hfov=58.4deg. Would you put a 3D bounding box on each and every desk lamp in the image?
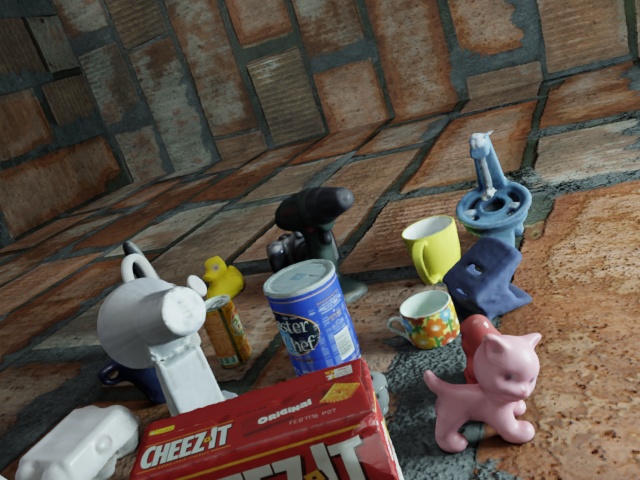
[{"bbox_3d":[-0.178,0.151,0.734,0.202,0.214,0.118,3,28,47],"label":"desk lamp"}]

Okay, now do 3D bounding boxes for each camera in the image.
[{"bbox_3d":[-0.032,0.027,1.133,0.143,0.101,0.136,-19,18,-3],"label":"camera"}]

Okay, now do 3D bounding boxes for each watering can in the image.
[{"bbox_3d":[-0.278,0.110,0.979,0.173,0.194,0.100,-22,19,-12],"label":"watering can"}]

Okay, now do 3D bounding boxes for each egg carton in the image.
[{"bbox_3d":[-0.305,0.274,0.731,0.107,0.069,0.150,-9,20,26],"label":"egg carton"}]

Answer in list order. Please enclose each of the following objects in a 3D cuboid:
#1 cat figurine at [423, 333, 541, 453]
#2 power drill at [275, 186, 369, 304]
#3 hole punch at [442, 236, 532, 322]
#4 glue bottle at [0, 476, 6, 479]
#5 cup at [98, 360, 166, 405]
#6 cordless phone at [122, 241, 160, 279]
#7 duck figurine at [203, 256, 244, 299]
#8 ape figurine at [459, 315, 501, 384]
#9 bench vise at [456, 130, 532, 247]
[{"bbox_3d":[0.168,0.142,0.580,0.127,0.118,0.067,-14,19,12],"label":"cat figurine"},{"bbox_3d":[0.009,0.004,0.988,0.076,0.209,0.228,-29,21,-28],"label":"power drill"},{"bbox_3d":[0.231,0.055,0.814,0.101,0.091,0.108,-21,19,-9],"label":"hole punch"},{"bbox_3d":[-0.377,0.277,0.626,0.078,0.173,0.037,-26,20,-22],"label":"glue bottle"},{"bbox_3d":[-0.258,0.203,0.852,0.118,0.095,0.091,-27,20,-25],"label":"cup"},{"bbox_3d":[-0.351,0.078,1.156,0.094,0.185,0.147,-29,21,-29],"label":"cordless phone"},{"bbox_3d":[-0.207,0.074,1.188,0.077,0.086,0.105,-9,20,26],"label":"duck figurine"},{"bbox_3d":[0.185,0.126,0.653,0.075,0.092,0.078,-3,24,39],"label":"ape figurine"},{"bbox_3d":[0.279,-0.086,0.967,0.121,0.220,0.207,-16,19,8],"label":"bench vise"}]
